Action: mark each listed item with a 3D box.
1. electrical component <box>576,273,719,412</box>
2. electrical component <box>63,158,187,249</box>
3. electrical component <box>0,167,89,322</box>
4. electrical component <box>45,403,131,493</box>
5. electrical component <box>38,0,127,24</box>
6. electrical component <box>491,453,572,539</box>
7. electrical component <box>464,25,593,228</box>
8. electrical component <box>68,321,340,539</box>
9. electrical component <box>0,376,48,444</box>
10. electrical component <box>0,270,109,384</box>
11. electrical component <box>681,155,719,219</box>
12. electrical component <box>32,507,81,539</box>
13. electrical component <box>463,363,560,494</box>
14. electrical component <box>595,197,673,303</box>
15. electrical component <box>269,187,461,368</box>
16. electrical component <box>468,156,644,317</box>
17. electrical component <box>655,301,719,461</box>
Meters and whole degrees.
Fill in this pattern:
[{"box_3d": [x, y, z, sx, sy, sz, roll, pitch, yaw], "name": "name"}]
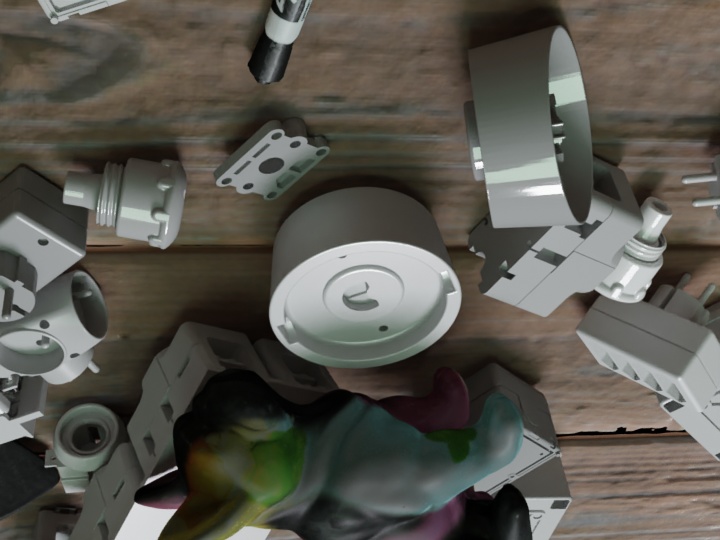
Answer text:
[{"box_3d": [0.198, 0.035, 0.689, 0.075, 0.083, 0.047, -52, 133, -10], "name": "electrical component"}, {"box_3d": [-0.125, -0.039, 0.569, 0.062, 0.048, 0.048, 10, 135, -10], "name": "electrical component"}, {"box_3d": [-0.192, 0.002, 0.578, 0.083, 0.075, 0.047, -33, 133, 24], "name": "electrical component"}, {"box_3d": [-0.182, 0.122, 0.734, 0.066, 0.048, 0.055, -3, 145, -7], "name": "electrical component"}, {"box_3d": [-0.114, -0.159, 0.426, 0.062, 0.061, 0.096, -15, 137, 7], "name": "electrical component"}, {"box_3d": [0.095, 0.183, 0.839, 0.109, 0.056, 0.108, 2, 137, -12], "name": "electrical component"}, {"box_3d": [0.086, -0.069, 0.535, 0.064, 0.099, 0.099, -8, 138, 9], "name": "electrical component"}, {"box_3d": [-0.103, 0.129, 0.702, 0.105, 0.060, 0.186, 16, 113, -36], "name": "electrical component"}, {"box_3d": [-0.241, 0.079, 0.679, 0.081, 0.042, 0.063, -19, 135, 11], "name": "electrical component"}, {"box_3d": [-0.187, 0.043, 0.647, 0.077, 0.044, 0.079, -19, 137, 11], "name": "electrical component"}, {"box_3d": [0.220, -0.048, 0.600, 0.077, 0.065, 0.047, -6, 138, -3], "name": "electrical component"}, {"box_3d": [-0.229, 0.220, 0.818, 0.042, 0.063, 0.081, 11, 134, -19], "name": "electrical component"}, {"box_3d": [0.082, 0.116, 0.759, 0.096, 0.061, 0.062, -38, 128, 27], "name": "electrical component"}, {"box_3d": [0.163, -0.015, 0.644, 0.048, 0.048, 0.062, 12, 127, -22], "name": "electrical component"}, {"box_3d": [0.000, 0.000, 0.619, 0.108, 0.060, 0.108, -5, 137, -4], "name": "electrical component"}, {"box_3d": [0.115, -0.021, 0.623, 0.056, 0.050, 0.089, 20, 130, -27], "name": "electrical component"}, {"box_3d": [0.269, 0.071, 0.746, 0.109, 0.056, 0.109, -31, 133, 23], "name": "electrical component"}]
